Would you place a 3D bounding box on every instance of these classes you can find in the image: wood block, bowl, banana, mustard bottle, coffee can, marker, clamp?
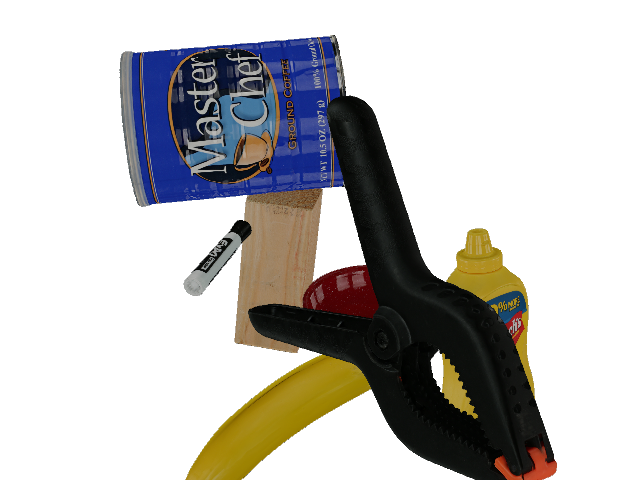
[{"bbox_3d":[-0.057,0.033,1.427,0.090,0.206,0.090,9,23,5],"label":"wood block"},{"bbox_3d":[0.061,0.089,1.192,0.162,0.055,0.162,-1,28,0],"label":"bowl"},{"bbox_3d":[-0.022,0.125,0.736,0.198,0.069,0.037,-32,42,-2],"label":"banana"},{"bbox_3d":[0.149,0.082,0.970,0.096,0.191,0.058,-17,20,-31],"label":"mustard bottle"},{"bbox_3d":[-0.056,-0.080,0.711,0.140,0.103,0.103,-6,0,-4],"label":"coffee can"},{"bbox_3d":[-0.092,0.013,0.979,0.020,0.020,0.121,0,27,21],"label":"marker"},{"bbox_3d":[0.043,0.036,0.544,0.036,0.165,0.210,-13,42,-38],"label":"clamp"}]
